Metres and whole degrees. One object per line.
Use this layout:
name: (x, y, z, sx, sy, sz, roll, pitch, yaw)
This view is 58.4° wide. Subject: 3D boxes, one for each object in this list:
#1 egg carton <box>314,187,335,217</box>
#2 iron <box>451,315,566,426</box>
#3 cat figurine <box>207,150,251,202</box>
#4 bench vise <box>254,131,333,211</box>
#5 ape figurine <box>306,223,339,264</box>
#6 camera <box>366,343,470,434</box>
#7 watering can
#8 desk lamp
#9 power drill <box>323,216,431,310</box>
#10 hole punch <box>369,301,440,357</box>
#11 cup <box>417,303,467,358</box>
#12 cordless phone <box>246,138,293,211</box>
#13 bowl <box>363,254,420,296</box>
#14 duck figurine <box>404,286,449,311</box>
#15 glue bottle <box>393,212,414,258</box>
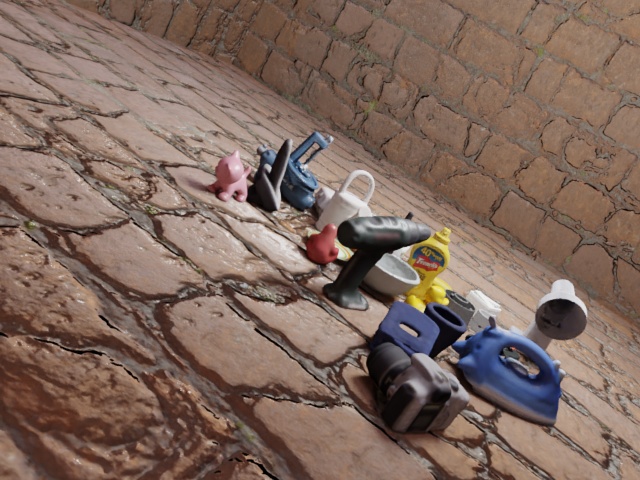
egg carton: (0.036, -0.096, 1.664, 0.107, 0.069, 0.150, 24, 18, -19)
iron: (0.398, 0.259, 1.143, 0.258, 0.141, 0.118, 29, 17, -5)
cat figurine: (-0.204, -0.154, 1.345, 0.067, 0.117, 0.128, 36, 18, 19)
bench vise: (-0.072, -0.215, 1.564, 0.208, 0.219, 0.121, 27, 17, -10)
ape figurine: (0.012, 0.005, 1.302, 0.077, 0.092, 0.076, 35, 18, 16)
camera: (0.148, 0.221, 0.905, 0.144, 0.100, 0.136, 15, 23, -42)
watering can: (0.081, -0.091, 1.512, 0.101, 0.194, 0.172, 10, 27, -49)
desk lamp: (0.587, 0.208, 1.480, 0.118, 0.213, 0.203, 32, 17, 7)
power drill: (0.106, 0.038, 1.164, 0.230, 0.208, 0.075, 13, 24, -45)
hole punch: (0.159, 0.180, 1.055, 0.108, 0.091, 0.101, 32, 17, 6)
cup: (0.234, 0.184, 1.163, 0.091, 0.095, 0.118, 30, 17, -1)
cordless phone: (-0.107, -0.176, 1.454, 0.094, 0.185, 0.147, 26, 17, -13)
bowl: (0.146, 0.080, 1.342, 0.167, 0.074, 0.167, 28, 17, -9)
duck figurine: (0.249, 0.143, 1.319, 0.105, 0.086, 0.077, 22, 19, -25)
glue bottle: (0.190, 0.001, 1.471, 0.037, 0.173, 0.078, 13, 24, -44)
